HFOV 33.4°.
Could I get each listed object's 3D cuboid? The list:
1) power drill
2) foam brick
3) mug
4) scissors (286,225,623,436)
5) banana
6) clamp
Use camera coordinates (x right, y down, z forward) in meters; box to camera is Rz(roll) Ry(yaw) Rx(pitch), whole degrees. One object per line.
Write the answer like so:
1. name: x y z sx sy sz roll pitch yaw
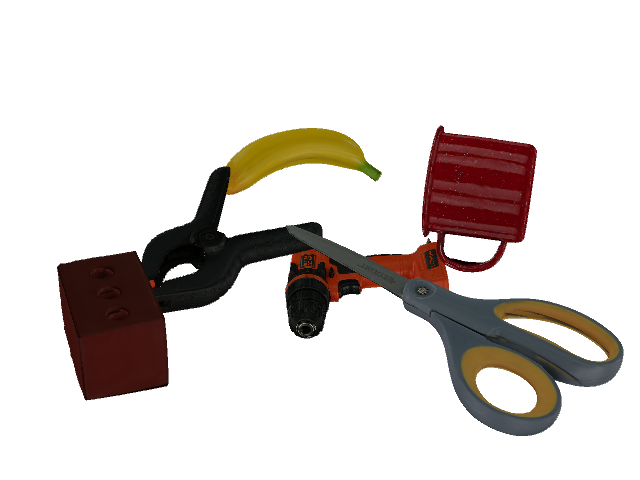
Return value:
1. power drill: 0.053 0.053 1.240 0.187 0.057 0.184 -1 28 1
2. foam brick: -0.129 0.052 0.659 0.053 0.051 0.078 -10 35 -20
3. mug: 0.129 -0.031 0.872 0.081 0.117 0.093 9 -10 12
4. scissors: 0.053 0.044 0.556 0.202 0.016 0.096 16 42 20
5. banana: -0.027 -0.086 1.108 0.197 0.037 0.070 -9 46 -33
6. clamp: -0.096 0.000 0.898 0.171 0.039 0.120 -29 50 -32
